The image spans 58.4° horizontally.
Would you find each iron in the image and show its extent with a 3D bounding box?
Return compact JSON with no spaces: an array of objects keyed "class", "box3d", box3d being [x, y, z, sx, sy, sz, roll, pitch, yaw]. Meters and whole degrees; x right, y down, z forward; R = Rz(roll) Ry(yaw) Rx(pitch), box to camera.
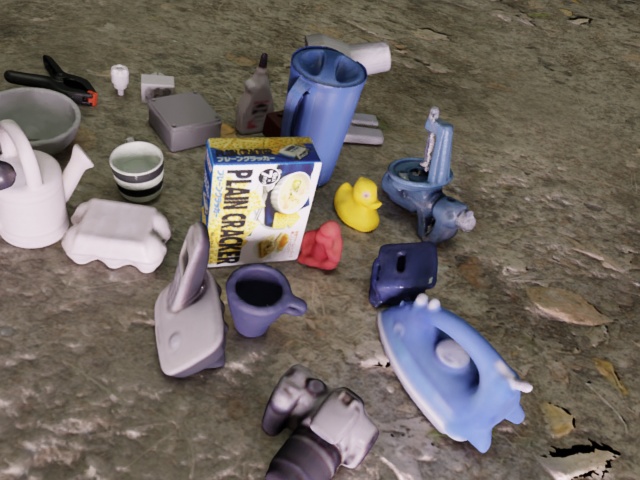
[{"class":"iron","box3d":[0.182,0.157,0.811,0.119,0.141,0.257,-23,57,-33]}]

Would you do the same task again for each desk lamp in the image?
[{"class":"desk lamp","box3d":[0.053,-0.317,1.187,0.203,0.213,0.117,1,46,-15]}]

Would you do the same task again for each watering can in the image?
[{"class":"watering can","box3d":[-0.424,-0.092,0.838,0.100,0.194,0.173,28,46,12]}]

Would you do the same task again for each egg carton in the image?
[{"class":"egg carton","box3d":[-0.308,-0.006,0.878,0.150,0.069,0.107,8,45,-9]}]

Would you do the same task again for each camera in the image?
[{"class":"camera","box3d":[-0.016,0.241,0.700,0.143,0.101,0.137,32,46,16]}]

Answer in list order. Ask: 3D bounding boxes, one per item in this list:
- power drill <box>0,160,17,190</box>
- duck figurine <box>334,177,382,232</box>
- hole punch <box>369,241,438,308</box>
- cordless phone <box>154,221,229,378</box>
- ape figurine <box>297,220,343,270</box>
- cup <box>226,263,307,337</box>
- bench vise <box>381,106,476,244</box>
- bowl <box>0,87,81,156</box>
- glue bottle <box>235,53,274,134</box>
[{"class":"power drill","box3d":[-0.503,-0.031,0.744,0.230,0.208,0.075,5,46,-12]},{"class":"duck figurine","box3d":[0.074,-0.078,1.049,0.078,0.086,0.104,-21,55,-32]},{"class":"hole punch","box3d":[0.135,0.053,0.936,0.101,0.091,0.108,14,44,-2]},{"class":"cordless phone","box3d":[-0.167,0.078,0.754,0.094,0.185,0.147,-6,49,-21]},{"class":"ape figurine","box3d":[0.009,0.003,0.946,0.076,0.092,0.077,-20,55,-31]},{"class":"cup","box3d":[-0.080,0.099,0.824,0.117,0.095,0.092,18,44,1]},{"class":"bench vise","box3d":[0.217,-0.117,1.034,0.207,0.220,0.122,35,47,18]},{"class":"bowl","box3d":[-0.502,-0.191,0.997,0.167,0.075,0.167,9,45,-8]},{"class":"glue bottle","box3d":[-0.123,-0.292,1.139,0.078,0.173,0.037,-22,56,-32]}]
